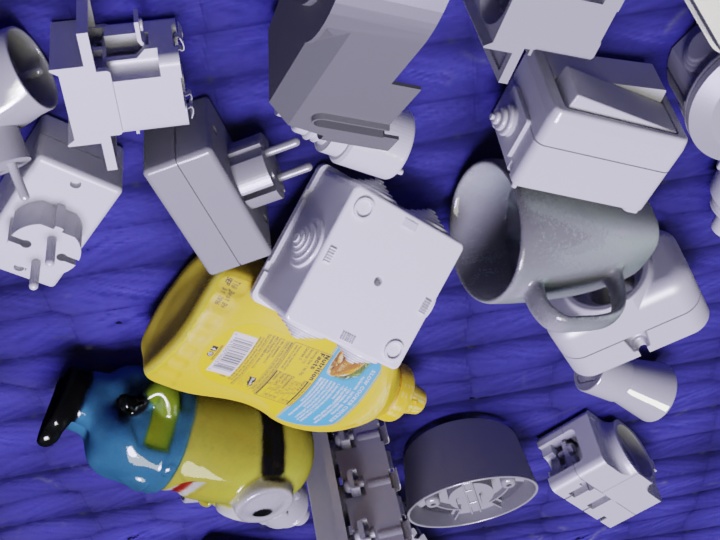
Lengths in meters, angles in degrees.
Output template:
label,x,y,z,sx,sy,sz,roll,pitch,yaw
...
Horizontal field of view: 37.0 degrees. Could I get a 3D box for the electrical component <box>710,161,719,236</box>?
label,x,y,z,sx,sy,sz,roll,pitch,yaw
electrical component,0.231,-0.045,0.644,0.048,0.048,0.062,-1,142,-10

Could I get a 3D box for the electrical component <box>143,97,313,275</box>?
label,x,y,z,sx,sy,sz,roll,pitch,yaw
electrical component,-0.064,-0.050,0.579,0.076,0.047,0.083,-19,135,8

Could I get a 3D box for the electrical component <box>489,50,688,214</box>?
label,x,y,z,sx,sy,sz,roll,pitch,yaw
electrical component,0.117,-0.079,0.574,0.096,0.061,0.061,10,133,-19

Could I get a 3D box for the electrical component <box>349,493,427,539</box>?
label,x,y,z,sx,sy,sz,roll,pitch,yaw
electrical component,0.027,0.237,0.866,0.078,0.063,0.121,-48,138,-21

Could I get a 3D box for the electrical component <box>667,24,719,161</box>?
label,x,y,z,sx,sy,sz,roll,pitch,yaw
electrical component,0.209,-0.101,0.577,0.080,0.051,0.080,-5,135,-5

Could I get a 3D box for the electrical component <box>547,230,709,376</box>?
label,x,y,z,sx,sy,sz,roll,pitch,yaw
electrical component,0.166,0.019,0.688,0.095,0.053,0.059,-26,134,15

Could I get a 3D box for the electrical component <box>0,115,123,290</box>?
label,x,y,z,sx,sy,sz,roll,pitch,yaw
electrical component,-0.166,-0.023,0.567,0.047,0.075,0.083,23,126,-30

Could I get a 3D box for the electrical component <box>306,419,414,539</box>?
label,x,y,z,sx,sy,sz,roll,pitch,yaw
electrical component,-0.002,0.163,0.754,0.063,0.121,0.078,-12,136,-2

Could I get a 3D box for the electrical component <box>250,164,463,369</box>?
label,x,y,z,sx,sy,sz,roll,pitch,yaw
electrical component,0.000,0.000,0.614,0.100,0.048,0.099,27,92,-32

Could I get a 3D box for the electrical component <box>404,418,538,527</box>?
label,x,y,z,sx,sy,sz,roll,pitch,yaw
electrical component,0.081,0.158,0.805,0.099,0.064,0.099,-5,135,-5

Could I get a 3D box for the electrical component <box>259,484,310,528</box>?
label,x,y,z,sx,sy,sz,roll,pitch,yaw
electrical component,-0.059,0.174,0.811,0.048,0.048,0.062,-22,142,12

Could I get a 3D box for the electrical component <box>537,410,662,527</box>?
label,x,y,z,sx,sy,sz,roll,pitch,yaw
electrical component,0.188,0.152,0.830,0.056,0.050,0.089,-36,130,23

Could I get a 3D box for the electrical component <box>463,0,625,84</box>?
label,x,y,z,sx,sy,sz,roll,pitch,yaw
electrical component,0.092,-0.134,0.529,0.064,0.042,0.081,7,134,-19

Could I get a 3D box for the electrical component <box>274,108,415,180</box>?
label,x,y,z,sx,sy,sz,roll,pitch,yaw
electrical component,-0.007,-0.076,0.569,0.078,0.040,0.040,16,130,-24

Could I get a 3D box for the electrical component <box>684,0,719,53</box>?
label,x,y,z,sx,sy,sz,roll,pitch,yaw
electrical component,0.178,-0.156,0.491,0.078,0.057,0.113,-31,115,19

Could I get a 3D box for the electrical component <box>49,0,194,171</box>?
label,x,y,z,sx,sy,sz,roll,pitch,yaw
electrical component,-0.116,-0.094,0.529,0.064,0.042,0.081,-7,136,-6

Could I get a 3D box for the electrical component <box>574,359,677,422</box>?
label,x,y,z,sx,sy,sz,roll,pitch,yaw
electrical component,0.185,0.078,0.761,0.065,0.044,0.044,21,128,-22

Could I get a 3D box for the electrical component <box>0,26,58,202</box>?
label,x,y,z,sx,sy,sz,roll,pitch,yaw
electrical component,-0.186,-0.067,0.525,0.077,0.043,0.079,-21,92,11

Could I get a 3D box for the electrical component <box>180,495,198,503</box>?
label,x,y,z,sx,sy,sz,roll,pitch,yaw
electrical component,-0.106,0.146,0.777,0.046,0.040,0.040,0,135,-19
